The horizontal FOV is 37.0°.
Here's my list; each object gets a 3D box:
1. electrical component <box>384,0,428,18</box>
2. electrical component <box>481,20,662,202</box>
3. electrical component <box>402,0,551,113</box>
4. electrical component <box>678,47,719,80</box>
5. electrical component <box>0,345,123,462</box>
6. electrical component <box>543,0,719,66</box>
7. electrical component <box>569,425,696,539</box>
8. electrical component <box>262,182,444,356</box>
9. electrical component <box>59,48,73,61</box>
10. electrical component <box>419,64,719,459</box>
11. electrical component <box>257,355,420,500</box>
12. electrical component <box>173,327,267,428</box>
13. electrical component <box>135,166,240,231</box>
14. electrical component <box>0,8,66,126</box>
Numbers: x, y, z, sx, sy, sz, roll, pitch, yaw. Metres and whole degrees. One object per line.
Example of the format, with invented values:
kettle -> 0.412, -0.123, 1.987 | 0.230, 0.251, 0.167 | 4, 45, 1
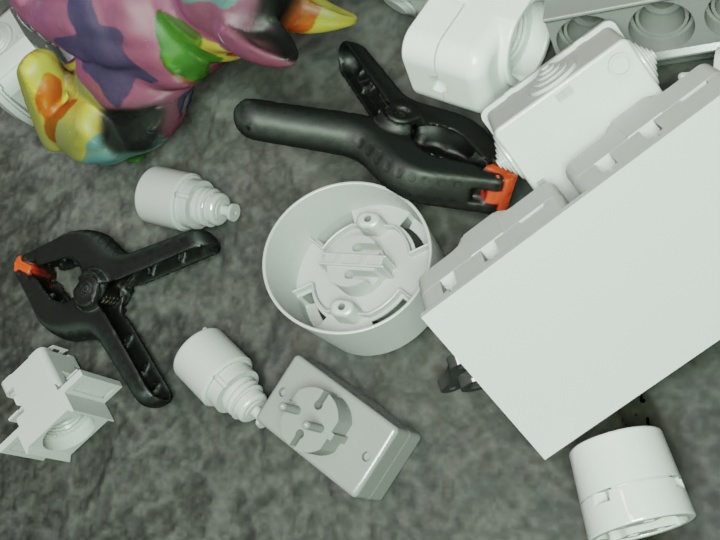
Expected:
electrical component -> 0.040, -0.204, 0.692 | 0.080, 0.051, 0.080 | -7, 73, 24
electrical component -> 0.128, -0.073, 0.587 | 0.100, 0.048, 0.099 | -35, 107, 13
electrical component -> 0.077, -0.144, 0.645 | 0.059, 0.053, 0.095 | 23, 69, 29
electrical component -> 0.209, -0.100, 0.565 | 0.079, 0.077, 0.044 | 1, 76, 27
electrical component -> -0.210, 0.090, 0.736 | 0.081, 0.042, 0.063 | -42, 61, 9
electrical component -> 0.171, -0.156, 0.607 | 0.121, 0.078, 0.063 | -5, 52, 25
electrical component -> 0.138, 0.111, 0.554 | 0.055, 0.055, 0.047 | -22, 63, 19
electrical component -> 0.000, 0.000, 0.643 | 0.099, 0.064, 0.099 | -14, 58, 22
electrical component -> -0.214, -0.176, 0.818 | 0.035, 0.035, 0.061 | -44, 59, 9
electrical component -> 0.134, -0.005, 0.552 | 0.186, 0.060, 0.105 | -37, 108, 12
electrical component -> -0.021, 0.089, 0.625 | 0.083, 0.076, 0.047 | 33, 91, 29
electrical component -> -0.084, 0.071, 0.681 | 0.078, 0.040, 0.040 | 41, 95, 29
electrical component -> -0.116, -0.046, 0.730 | 0.078, 0.040, 0.040 | 13, 82, 28
electrical component -> -0.254, -0.152, 0.806 | 0.051, 0.080, 0.080 | -39, 62, 6
